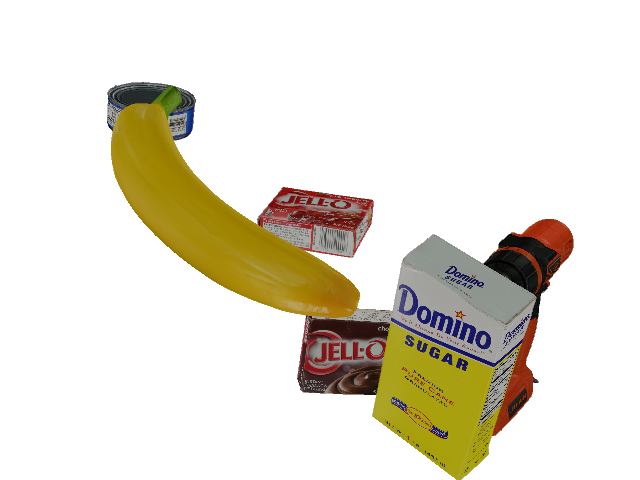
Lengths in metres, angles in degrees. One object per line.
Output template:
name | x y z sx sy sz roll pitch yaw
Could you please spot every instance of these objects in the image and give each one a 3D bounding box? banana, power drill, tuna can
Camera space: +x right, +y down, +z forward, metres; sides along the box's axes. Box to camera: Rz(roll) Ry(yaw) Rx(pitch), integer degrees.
banana | -0.060 -0.021 0.564 0.069 0.198 0.037 -27 -34 -21
power drill | 0.171 0.086 0.993 0.057 0.188 0.184 25 32 26
tuna can | -0.167 -0.126 1.050 0.086 0.034 0.086 6 25 -3

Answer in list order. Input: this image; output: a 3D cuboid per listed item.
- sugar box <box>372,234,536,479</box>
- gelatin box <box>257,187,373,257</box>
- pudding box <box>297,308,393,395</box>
sugar box | 0.094 0.090 0.796 0.093 0.176 0.048 33 50 28
gelatin box | -0.004 -0.018 0.953 0.089 0.030 0.073 9 25 13
pudding box | 0.036 0.119 1.151 0.113 0.090 0.039 3 24 -10
